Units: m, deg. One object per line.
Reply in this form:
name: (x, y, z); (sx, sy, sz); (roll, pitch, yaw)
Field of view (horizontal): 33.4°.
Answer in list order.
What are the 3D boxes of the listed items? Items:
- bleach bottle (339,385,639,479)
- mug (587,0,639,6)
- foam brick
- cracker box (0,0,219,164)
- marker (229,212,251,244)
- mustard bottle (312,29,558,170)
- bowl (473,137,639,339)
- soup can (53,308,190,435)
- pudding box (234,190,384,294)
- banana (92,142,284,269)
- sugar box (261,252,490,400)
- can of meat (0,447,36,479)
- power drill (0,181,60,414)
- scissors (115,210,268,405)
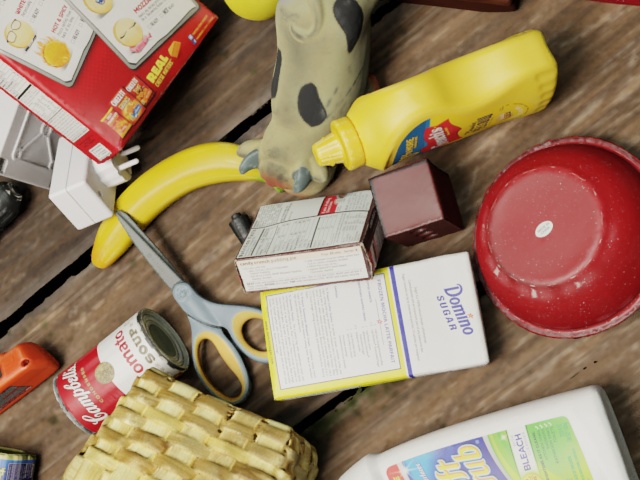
bleach bottle: (0.114, 0.196, 0.833); (0.251, 0.068, 0.102); (-22, 76, 17)
mug: (0.236, -0.238, 0.832); (0.082, 0.093, 0.117); (12, 86, 24)
foam brick: (0.079, -0.028, 0.865); (0.053, 0.078, 0.051); (-19, 78, 17)
cracker box: (-0.218, -0.193, 0.905); (0.213, 0.072, 0.164); (39, 64, -17)
marker: (-0.046, 0.028, 0.931); (0.020, 0.020, 0.121); (-33, 74, 12)
mustard bottle: (0.085, -0.100, 0.831); (0.191, 0.096, 0.058); (-21, 79, -7)
bowl: (0.181, -0.006, 0.819); (0.162, 0.055, 0.162); (-7, 78, 32)
soup can: (-0.173, 0.116, 0.938); (0.102, 0.068, 0.068); (-38, 73, 10)
pudding box: (-0.006, 0.001, 0.883); (0.114, 0.090, 0.039); (-9, 120, 19)
banana: (-0.130, -0.041, 0.959); (0.198, 0.037, 0.069); (-23, 74, 15)
sugar box: (0.044, 0.072, 0.871); (0.176, 0.048, 0.093); (-10, 80, 7)
can of meat: (-0.314, 0.232, 0.977); (0.102, 0.057, 0.084); (4, 82, 19)
power drill: (-0.320, 0.060, 1.002); (0.184, 0.057, 0.188); (-38, 70, 15)
scissors: (-0.098, 0.045, 0.935); (0.096, 0.016, 0.202); (-26, 84, 8)
